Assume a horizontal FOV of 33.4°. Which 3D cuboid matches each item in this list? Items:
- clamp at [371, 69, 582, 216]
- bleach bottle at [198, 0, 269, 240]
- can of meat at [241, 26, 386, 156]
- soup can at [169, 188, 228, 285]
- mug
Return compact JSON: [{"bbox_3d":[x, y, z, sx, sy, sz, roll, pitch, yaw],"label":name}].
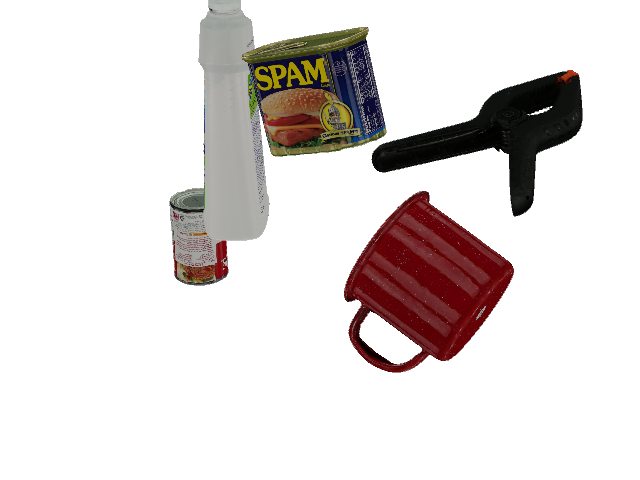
[{"bbox_3d":[0.172,-0.091,0.941,0.209,0.036,0.165,-31,38,-26],"label":"clamp"},{"bbox_3d":[-0.089,-0.130,1.070,0.068,0.251,0.102,0,29,0],"label":"bleach bottle"},{"bbox_3d":[-0.004,-0.115,0.835,0.102,0.084,0.057,-1,21,36],"label":"can of meat"},{"bbox_3d":[-0.150,-0.005,1.311,0.068,0.102,0.068,-1,26,0],"label":"soup can"},{"bbox_3d":[0.068,0.037,0.720,0.081,0.117,0.093,37,0,16],"label":"mug"}]
